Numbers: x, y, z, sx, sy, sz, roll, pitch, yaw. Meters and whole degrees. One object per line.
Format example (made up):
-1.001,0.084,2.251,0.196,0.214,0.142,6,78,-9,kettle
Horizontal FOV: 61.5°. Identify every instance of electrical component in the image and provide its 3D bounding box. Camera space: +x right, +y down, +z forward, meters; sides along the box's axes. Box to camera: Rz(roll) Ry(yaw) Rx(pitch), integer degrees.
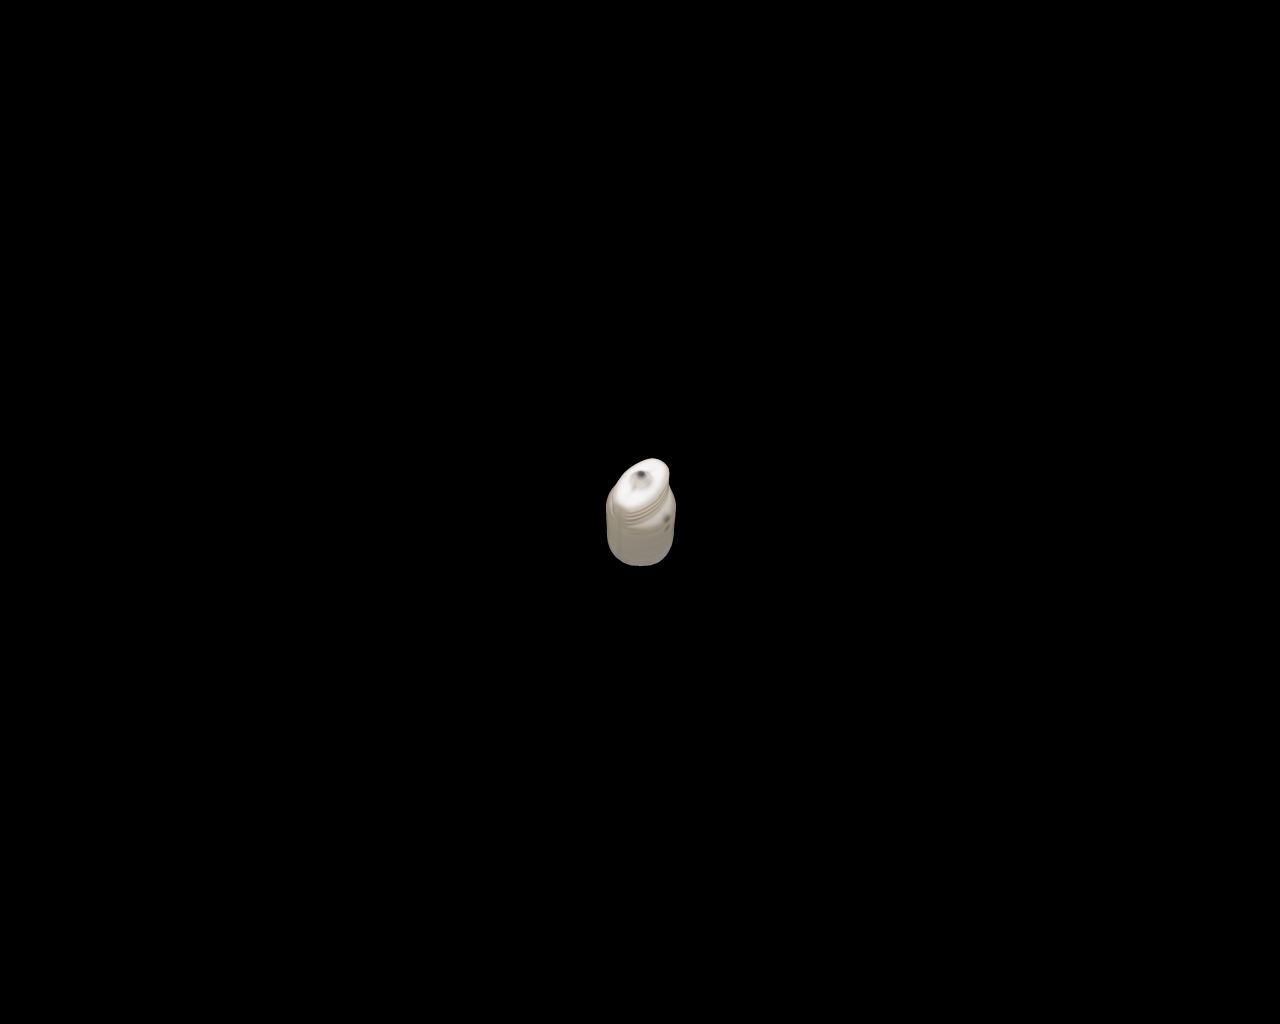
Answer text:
0.001,-0.003,0.650,0.043,0.043,0.080,0,-31,0,electrical component
